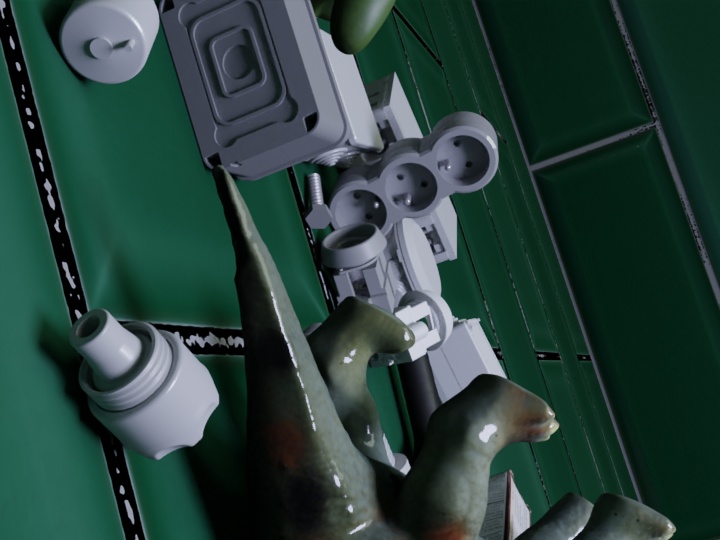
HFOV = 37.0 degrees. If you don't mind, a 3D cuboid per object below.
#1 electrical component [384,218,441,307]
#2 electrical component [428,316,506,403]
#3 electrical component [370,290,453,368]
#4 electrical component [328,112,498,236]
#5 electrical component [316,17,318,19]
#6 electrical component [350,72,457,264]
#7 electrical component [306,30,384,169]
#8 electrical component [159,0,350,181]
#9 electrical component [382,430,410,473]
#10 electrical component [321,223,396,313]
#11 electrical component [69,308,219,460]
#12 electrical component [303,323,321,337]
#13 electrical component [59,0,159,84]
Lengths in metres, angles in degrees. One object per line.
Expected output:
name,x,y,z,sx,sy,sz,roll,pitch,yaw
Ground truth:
electrical component,0.031,-0.001,0.864,0.080,0.051,0.080,-19,90,-76
electrical component,0.089,0.086,0.961,0.096,0.061,0.062,64,15,7
electrical component,0.036,0.043,0.795,0.055,0.066,0.048,-24,96,-42
electrical component,0.041,-0.076,0.827,0.052,0.138,0.073,57,18,-19
electrical component,-0.041,-0.217,0.860,0.035,0.061,0.035,-19,90,-75
electrical component,0.029,-0.082,0.938,0.089,0.062,0.150,-81,148,-62
electrical component,-0.027,-0.128,0.821,0.100,0.048,0.099,-11,82,-75
electrical component,-0.060,-0.117,0.631,0.057,0.078,0.113,3,68,-71
electrical component,0.012,0.129,0.646,0.043,0.043,0.081,-57,127,-72
electrical component,0.000,0.000,0.767,0.066,0.048,0.055,-79,155,-62
electrical component,-0.085,0.040,0.408,0.043,0.043,0.062,-94,158,-45
electrical component,-0.025,0.060,0.620,0.061,0.035,0.035,-82,150,-55
electrical component,-0.115,-0.119,0.508,0.078,0.040,0.040,-89,155,-54
